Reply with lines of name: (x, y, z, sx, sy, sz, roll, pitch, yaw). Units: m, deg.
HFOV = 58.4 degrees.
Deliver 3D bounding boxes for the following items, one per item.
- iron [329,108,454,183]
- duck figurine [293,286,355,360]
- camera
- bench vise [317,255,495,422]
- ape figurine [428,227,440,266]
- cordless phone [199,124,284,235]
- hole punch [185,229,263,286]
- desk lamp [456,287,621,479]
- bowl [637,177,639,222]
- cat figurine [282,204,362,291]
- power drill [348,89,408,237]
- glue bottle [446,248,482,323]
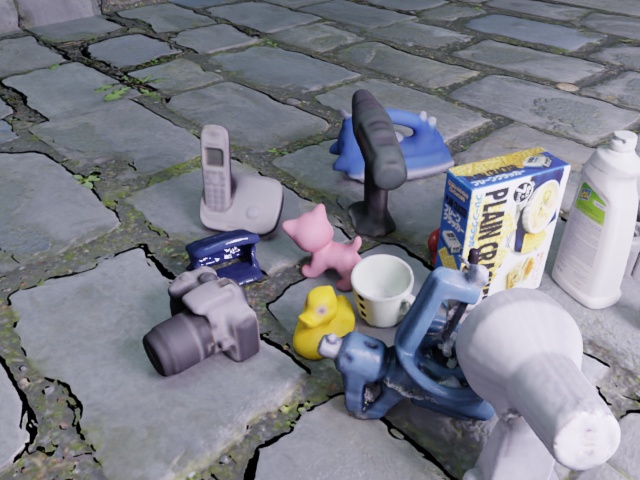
iron: (0.149, -0.203, 1.150, 0.258, 0.141, 0.118, -4, 35, -4)
duck figurine: (0.005, 0.099, 0.775, 0.077, 0.086, 0.105, 23, 42, 30)
camera: (-0.169, 0.106, 0.757, 0.137, 0.101, 0.142, -27, 43, -32)
bench vise: (0.104, 0.119, 0.629, 0.207, 0.220, 0.121, -6, 36, -6)
ape figurine: (0.216, -0.008, 0.916, 0.077, 0.092, 0.076, 22, 41, 29)
cordless phone: (-0.138, -0.103, 0.979, 0.147, 0.185, 0.094, 6, 36, 10)
hole punch: (-0.153, 0.017, 0.890, 0.109, 0.091, 0.100, -17, 38, -21)
desk lamp: (0.204, 0.181, 0.544, 0.118, 0.214, 0.203, -3, 35, -3)
bowl: (0.601, -0.065, 1.002, 0.167, 0.075, 0.167, -1, 35, 1)
cat figurine: (0.008, 0.003, 0.883, 0.127, 0.118, 0.067, 17, 39, 23)
power drill: (0.090, -0.124, 0.981, 0.075, 0.209, 0.229, -7, 36, -8)
glue bottle: (0.182, 0.082, 0.719, 0.037, 0.173, 0.078, 2, 36, 5)
